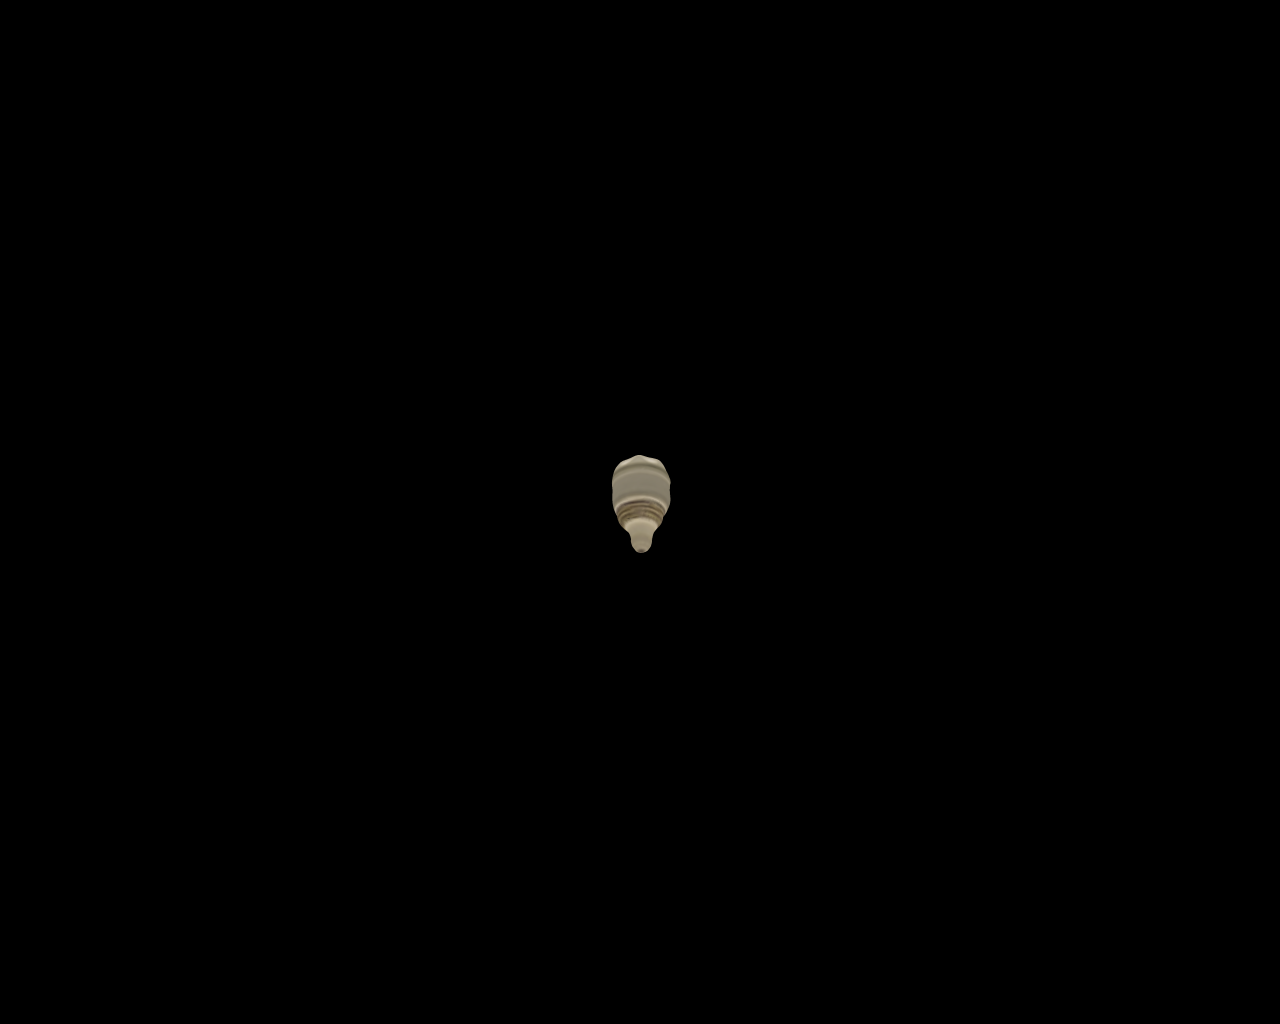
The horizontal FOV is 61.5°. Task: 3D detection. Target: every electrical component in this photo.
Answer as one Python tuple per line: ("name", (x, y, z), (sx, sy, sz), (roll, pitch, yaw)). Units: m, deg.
("electrical component", (0.001, -0.003, 0.650), (0.035, 0.061, 0.035), (0, -31, 0))
